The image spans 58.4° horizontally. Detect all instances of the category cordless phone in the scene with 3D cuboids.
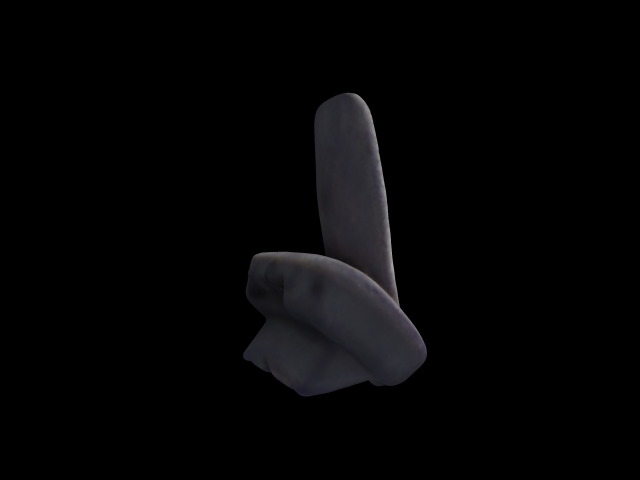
[{"bbox_3d":[0.004,0.001,0.400,0.094,0.185,0.147,0,0,-31],"label":"cordless phone"}]
